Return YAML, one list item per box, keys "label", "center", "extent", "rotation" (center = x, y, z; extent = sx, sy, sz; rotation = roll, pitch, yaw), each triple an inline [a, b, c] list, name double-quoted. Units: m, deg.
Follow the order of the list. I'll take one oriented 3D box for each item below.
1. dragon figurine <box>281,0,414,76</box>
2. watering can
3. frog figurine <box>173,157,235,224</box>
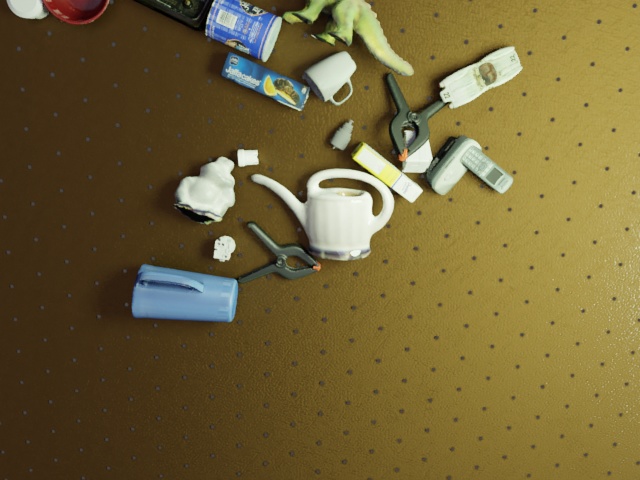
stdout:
- label: "dragon figurine"
  center: [0.063, -0.541, 1.116]
  extent: [0.410, 0.122, 0.243]
  rotation: [27, 90, 0]
- label: "watering can"
  center: [0.004, -0.063, 1.244]
  extent: [0.348, 0.105, 0.222]
  rotation: [4, 105, 14]
- label: "frog figurine"
  center: [-0.271, -0.124, 1.243]
  extent: [0.137, 0.120, 0.162]
  rotation: [13, 68, 6]
